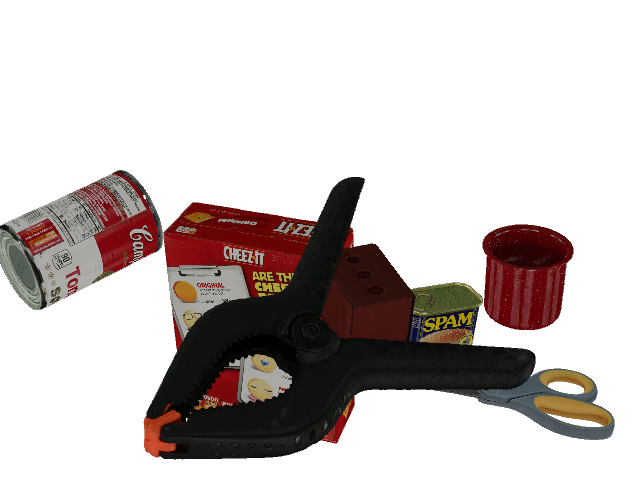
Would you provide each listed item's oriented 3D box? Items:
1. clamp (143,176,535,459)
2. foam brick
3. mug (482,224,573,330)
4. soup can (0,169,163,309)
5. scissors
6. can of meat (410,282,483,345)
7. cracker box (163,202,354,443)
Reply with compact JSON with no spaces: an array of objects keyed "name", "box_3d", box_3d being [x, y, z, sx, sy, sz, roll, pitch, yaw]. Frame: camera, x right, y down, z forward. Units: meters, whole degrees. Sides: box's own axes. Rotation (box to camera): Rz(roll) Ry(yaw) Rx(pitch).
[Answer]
[{"name":"clamp","box_3d":[-0.009,0.049,0.585,0.209,0.165,0.036,-22,-33,-23]},{"name":"foam brick","box_3d":[0.032,0.046,0.816,0.053,0.051,0.078,-10,35,-19]},{"name":"mug","box_3d":[0.213,0.034,1.132,0.093,0.081,0.117,-6,31,-7]},{"name":"soup can","box_3d":[-0.175,-0.001,0.775,0.102,0.068,0.069,-29,16,-31]},{"name":"scissors","box_3d":[0.161,0.128,0.946,0.202,0.016,0.096,16,29,14]},{"name":"can of meat","box_3d":[0.142,0.105,1.308,0.102,0.084,0.057,-7,30,-23]},{"name":"cracker box","box_3d":[-0.052,0.078,1.012,0.164,0.214,0.072,9,34,17]}]
